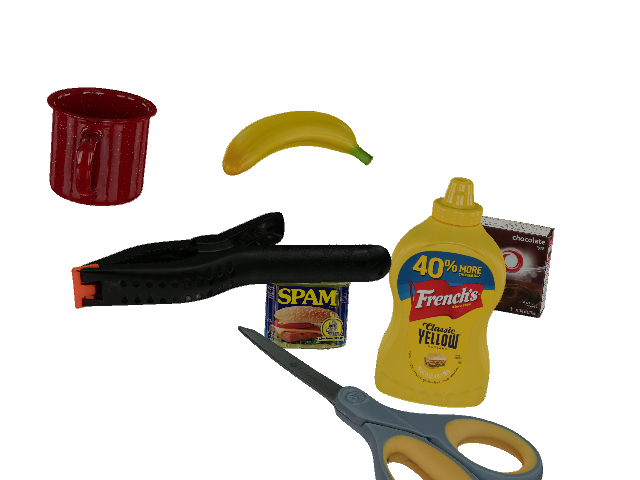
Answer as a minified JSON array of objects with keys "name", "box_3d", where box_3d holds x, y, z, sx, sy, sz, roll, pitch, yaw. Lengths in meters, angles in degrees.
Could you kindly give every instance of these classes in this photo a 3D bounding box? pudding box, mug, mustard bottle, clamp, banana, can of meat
[{"name":"pudding box","box_3d":[0.178,0.023,1.096,0.114,0.090,0.039,9,23,16]},{"name":"mug","box_3d":[-0.192,-0.076,0.920,0.093,0.081,0.117,7,23,-6]},{"name":"mustard bottle","box_3d":[0.104,0.041,0.890,0.096,0.192,0.058,9,18,5]},{"name":"clamp","box_3d":[-0.067,0.017,0.747,0.209,0.036,0.165,-12,16,-36]},{"name":"banana","box_3d":[-0.030,-0.106,1.120,0.197,0.037,0.070,-9,50,-39]},{"name":"can of meat","box_3d":[-0.016,0.080,1.252,0.102,0.084,0.057,2,14,-3]}]

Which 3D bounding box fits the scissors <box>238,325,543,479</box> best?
[{"name":"scissors","box_3d":[0.039,0.089,0.573,0.096,0.016,0.202,-8,29,-27]}]
